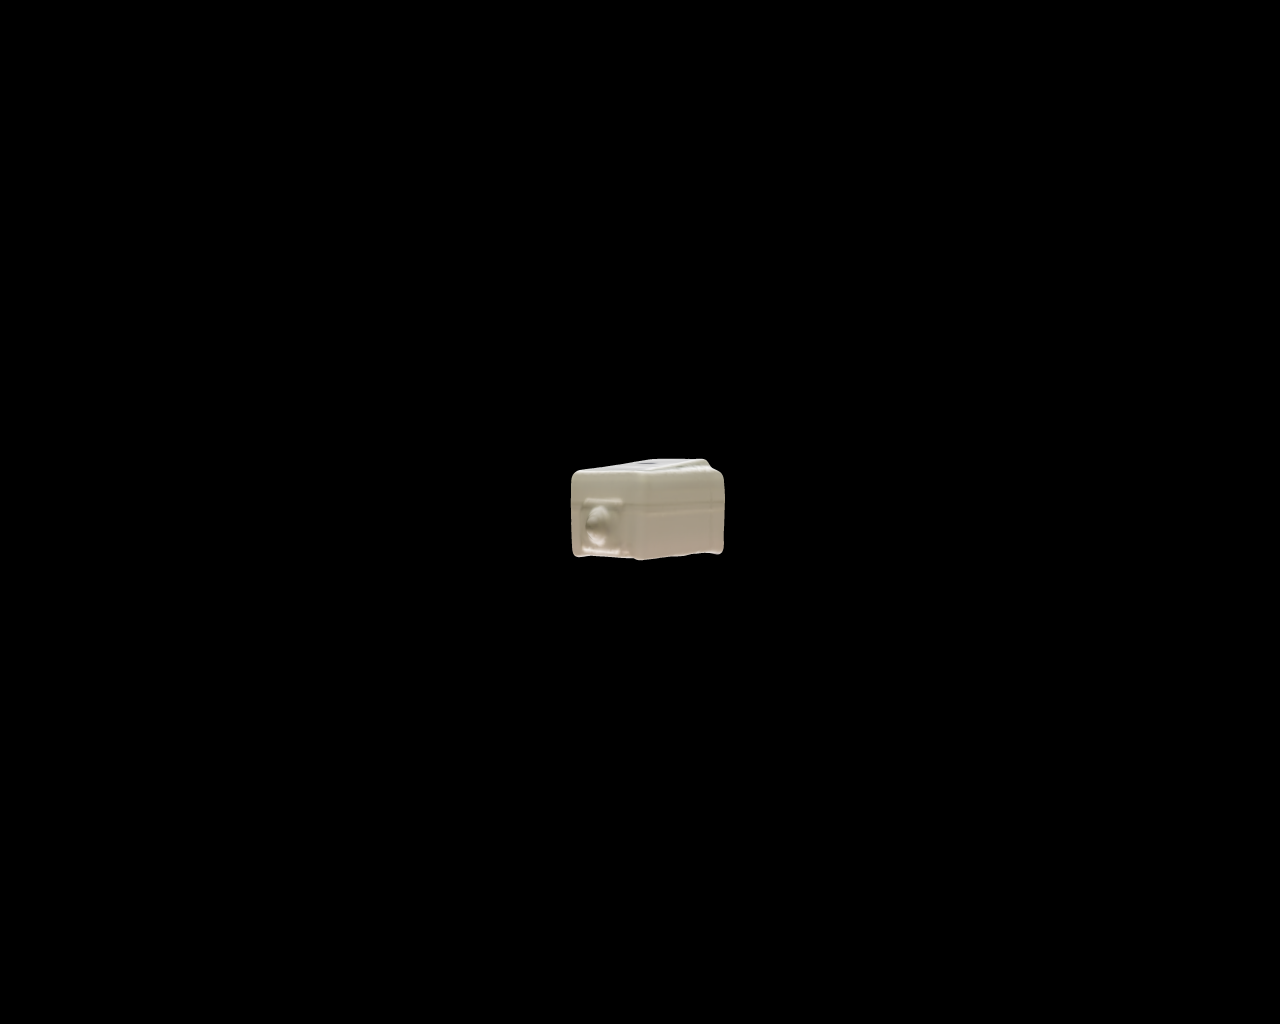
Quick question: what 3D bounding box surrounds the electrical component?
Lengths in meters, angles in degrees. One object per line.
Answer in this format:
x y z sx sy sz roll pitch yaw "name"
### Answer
0.001 -0.003 0.650 0.062 0.061 0.096 2 3 43 "electrical component"
